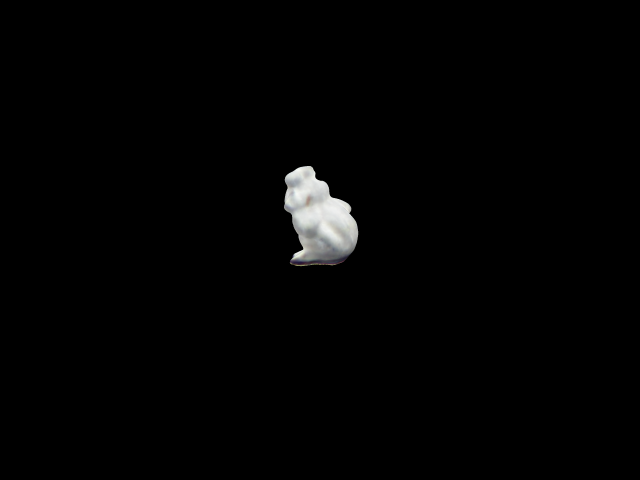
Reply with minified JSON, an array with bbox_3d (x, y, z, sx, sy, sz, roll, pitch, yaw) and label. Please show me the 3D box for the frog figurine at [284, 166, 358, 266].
[{"bbox_3d":[0.003,-0.043,0.850,0.123,0.157,0.138,12,19,37],"label":"frog figurine"}]
